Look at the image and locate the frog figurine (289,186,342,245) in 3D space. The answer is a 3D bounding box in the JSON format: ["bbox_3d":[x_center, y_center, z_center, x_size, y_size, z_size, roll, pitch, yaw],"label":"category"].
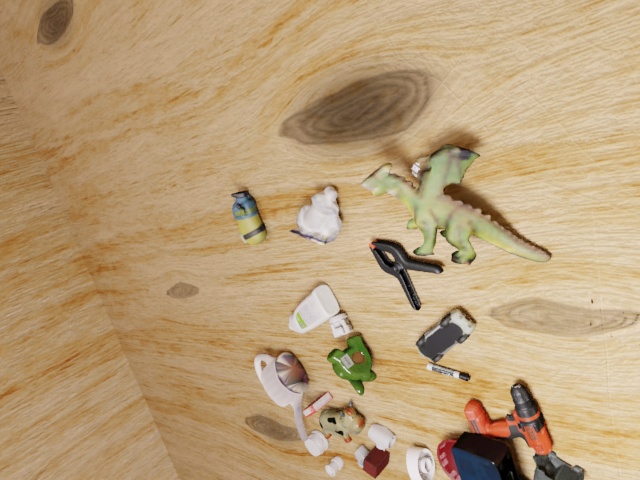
[{"bbox_3d":[0.004,-0.072,1.433,0.138,0.121,0.160,21,89,45],"label":"frog figurine"}]

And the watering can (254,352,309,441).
[{"bbox_3d":[-0.110,0.539,1.832,0.350,0.105,0.220,52,136,12],"label":"watering can"}]

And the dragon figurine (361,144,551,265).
[{"bbox_3d":[0.289,-0.085,1.110,0.411,0.124,0.238,8,122,22],"label":"dragon figurine"}]
